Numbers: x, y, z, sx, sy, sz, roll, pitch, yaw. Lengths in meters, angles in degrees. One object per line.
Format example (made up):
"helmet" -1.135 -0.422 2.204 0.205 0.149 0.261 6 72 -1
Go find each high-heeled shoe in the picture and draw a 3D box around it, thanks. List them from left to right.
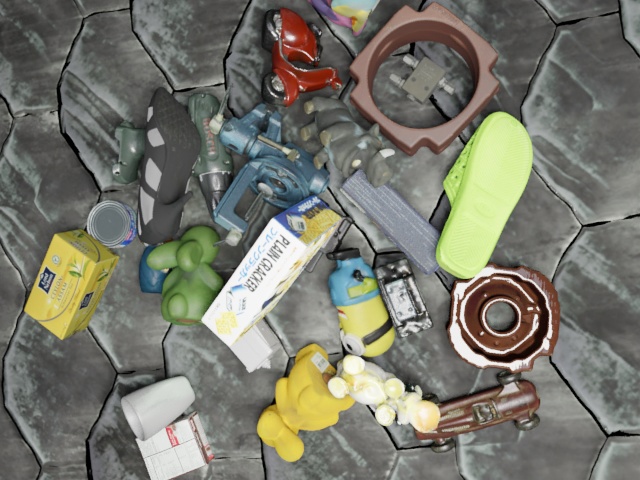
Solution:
"high-heeled shoe" -0.267 -0.119 0.886 0.145 0.086 0.249 -33 62 34

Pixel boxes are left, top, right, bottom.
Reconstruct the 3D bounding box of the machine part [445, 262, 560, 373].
"machine part" 0.283 0.119 0.841 0.179 0.056 0.179 0 87 9

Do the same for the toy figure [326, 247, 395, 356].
"toy figure" 0.064 0.100 0.858 0.089 0.082 0.180 -11 95 8

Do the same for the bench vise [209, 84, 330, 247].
"bench vise" -0.106 -0.102 0.862 0.223 0.129 0.240 35 61 -15

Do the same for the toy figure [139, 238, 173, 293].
"toy figure" -0.293 0.017 0.951 0.064 0.058 0.154 0 83 4

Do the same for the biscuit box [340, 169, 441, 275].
"biscuit box" 0.125 -0.032 0.873 0.063 0.059 0.203 -45 81 5

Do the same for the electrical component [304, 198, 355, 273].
"electrical component" -0.002 -0.003 0.902 0.075 0.047 0.119 36 93 10

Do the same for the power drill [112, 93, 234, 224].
"power drill" -0.253 -0.137 0.938 0.207 0.086 0.232 -1 87 14

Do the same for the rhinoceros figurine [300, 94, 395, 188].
"rhinoceros figurine" 0.043 -0.152 0.840 0.112 0.073 0.190 -14 51 -25

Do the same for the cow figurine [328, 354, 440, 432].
"cow figurine" 0.098 0.233 0.815 0.167 0.098 0.068 28 87 7

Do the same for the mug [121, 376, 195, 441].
"mug" -0.273 0.284 0.921 0.107 0.109 0.081 -24 73 -34

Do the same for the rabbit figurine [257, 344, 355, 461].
"rabbit figurine" -0.036 0.279 0.861 0.122 0.162 0.173 44 114 -3

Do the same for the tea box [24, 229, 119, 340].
"tea box" -0.441 0.077 0.953 0.098 0.068 0.169 32 108 10

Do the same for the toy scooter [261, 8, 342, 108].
"toy scooter" -0.030 -0.302 0.901 0.135 0.075 0.184 2 72 -13

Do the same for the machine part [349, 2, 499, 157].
"machine part" 0.164 -0.252 0.861 0.201 0.087 0.201 43 96 11

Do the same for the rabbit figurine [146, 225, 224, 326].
"rabbit figurine" -0.220 0.053 0.902 0.121 0.159 0.170 -4 72 20

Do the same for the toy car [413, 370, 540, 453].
"toy car" 0.244 0.271 0.846 0.202 0.053 0.089 -19 88 8

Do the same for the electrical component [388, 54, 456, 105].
"electrical component" 0.155 -0.236 0.807 0.094 0.021 0.063 37 95 9

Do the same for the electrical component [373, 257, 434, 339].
"electrical component" 0.129 0.087 0.831 0.058 0.134 0.115 -23 82 9

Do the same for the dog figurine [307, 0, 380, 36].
"dog figurine" 0.000 -0.429 0.856 0.219 0.191 0.108 30 101 -5
